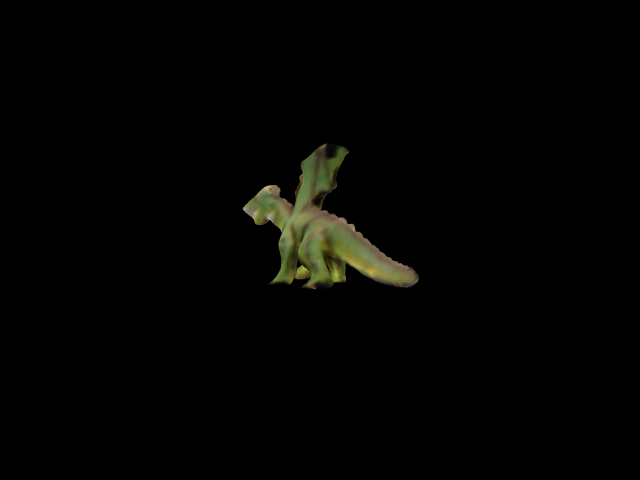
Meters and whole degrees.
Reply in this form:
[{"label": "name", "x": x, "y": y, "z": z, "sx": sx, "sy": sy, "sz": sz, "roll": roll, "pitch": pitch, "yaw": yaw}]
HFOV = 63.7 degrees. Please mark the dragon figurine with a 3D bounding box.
[{"label": "dragon figurine", "x": 0.003, "y": -0.043, "z": 0.850, "sx": 0.122, "sy": 0.244, "sz": 0.409, "roll": 6, "pitch": -7, "yaw": -43}]
